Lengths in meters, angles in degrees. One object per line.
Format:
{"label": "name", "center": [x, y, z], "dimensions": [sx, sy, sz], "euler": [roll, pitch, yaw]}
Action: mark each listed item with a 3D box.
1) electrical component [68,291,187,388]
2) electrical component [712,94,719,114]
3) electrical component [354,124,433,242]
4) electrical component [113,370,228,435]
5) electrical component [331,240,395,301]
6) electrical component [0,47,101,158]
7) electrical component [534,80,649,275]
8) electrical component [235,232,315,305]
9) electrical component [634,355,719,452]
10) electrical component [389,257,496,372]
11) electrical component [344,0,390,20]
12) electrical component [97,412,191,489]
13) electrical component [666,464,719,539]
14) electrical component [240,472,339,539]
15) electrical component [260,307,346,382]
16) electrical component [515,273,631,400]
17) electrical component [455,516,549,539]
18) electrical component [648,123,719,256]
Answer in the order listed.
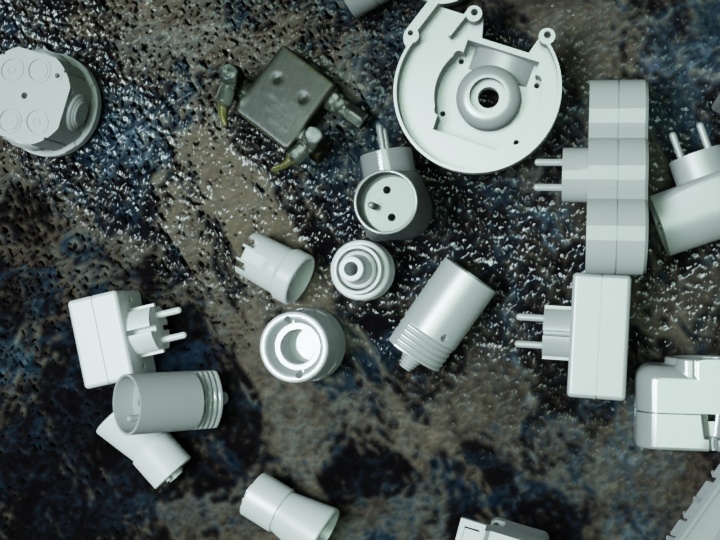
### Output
{"label": "electrical component", "center": [-0.166, 0.047, 0.799], "dimensions": [0.077, 0.047, 0.065], "euler": [-13, 86, 11]}
{"label": "electrical component", "center": [0.285, -0.128, 0.714], "dimensions": [0.066, 0.047, 0.076], "euler": [31, 95, 10]}
{"label": "electrical component", "center": [0.021, -0.062, 0.749], "dimensions": [0.043, 0.077, 0.079], "euler": [-10, 87, 11]}
{"label": "electrical component", "center": [-0.133, 0.095, 0.781], "dimensions": [0.043, 0.081, 0.043], "euler": [-2, 87, 51]}
{"label": "electrical component", "center": [0.000, 0.000, 0.759], "dimensions": [0.043, 0.062, 0.043], "euler": [0, 89, 11]}
{"label": "electrical component", "center": [-0.242, -0.128, 0.816], "dimensions": [0.080, 0.051, 0.080], "euler": [0, 89, 11]}
{"label": "electrical component", "center": [0.154, -0.064, 0.720], "dimensions": [0.074, 0.052, 0.138], "euler": [1, 69, 12]}
{"label": "electrical component", "center": [-0.063, -0.002, 0.784], "dimensions": [0.046, 0.040, 0.040], "euler": [28, 94, 17]}
{"label": "electrical component", "center": [0.232, 0.088, 0.716], "dimensions": [0.095, 0.054, 0.059], "euler": [0, 89, 11]}
{"label": "electrical component", "center": [0.055, 0.036, 0.758], "dimensions": [0.043, 0.043, 0.081], "euler": [36, 96, 10]}
{"label": "electrical component", "center": [-0.033, -0.242, 0.776], "dimensions": [0.074, 0.052, 0.138], "euler": [-28, 84, 10]}
{"label": "electrical component", "center": [-0.158, 0.129, 0.799], "dimensions": [0.044, 0.044, 0.065], "euler": [-43, 86, 7]}
{"label": "electrical component", "center": [0.241, 0.168, 0.682], "dimensions": [0.079, 0.063, 0.121], "euler": [18, 126, -1]}
{"label": "electrical component", "center": [-0.053, 0.176, 0.778], "dimensions": [0.065, 0.044, 0.044], "euler": [28, 94, 15]}
{"label": "electrical component", "center": [-0.042, 0.054, 0.774], "dimensions": [0.055, 0.047, 0.055], "euler": [0, 89, 11]}
{"label": "electrical component", "center": [0.145, 0.044, 0.738], "dimensions": [0.076, 0.047, 0.083], "euler": [3, 89, 12]}
{"label": "electrical component", "center": [0.104, 0.197, 0.734], "dimensions": [0.081, 0.064, 0.042], "euler": [15, 93, 12]}
{"label": "electrical component", "center": [0.233, -0.059, 0.724], "dimensions": [0.077, 0.043, 0.079], "euler": [-19, 85, 10]}
